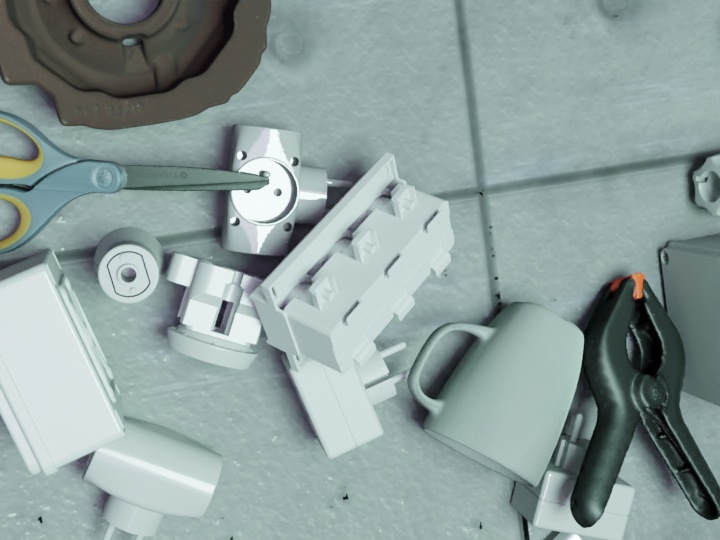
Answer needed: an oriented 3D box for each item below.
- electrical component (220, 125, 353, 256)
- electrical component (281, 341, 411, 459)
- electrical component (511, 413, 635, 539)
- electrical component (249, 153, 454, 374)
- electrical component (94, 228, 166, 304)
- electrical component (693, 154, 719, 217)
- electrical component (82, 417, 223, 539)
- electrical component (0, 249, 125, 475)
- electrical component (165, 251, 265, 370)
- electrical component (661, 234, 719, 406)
[{"bbox_3d":[-0.044,-0.048,0.671,0.079,0.044,0.077,5,95,-12],"label":"electrical component"},{"bbox_3d":[-0.001,0.072,0.693,0.077,0.047,0.065,-24,101,-8],"label":"electrical component"},{"bbox_3d":[0.149,0.136,0.731,0.066,0.047,0.076,13,94,-13],"label":"electrical component"},{"bbox_3d":[0.000,0.000,0.648,0.121,0.063,0.078,-48,145,-28],"label":"electrical component"},{"bbox_3d":[-0.139,-0.001,0.647,0.044,0.065,0.044,-1,97,-11],"label":"electrical component"},{"bbox_3d":[0.263,-0.059,0.733,0.062,0.043,0.043,-7,98,-24],"label":"electrical component"},{"bbox_3d":[-0.137,0.140,0.676,0.077,0.043,0.079,23,92,-13],"label":"electrical component"},{"bbox_3d":[-0.183,0.049,0.623,0.056,0.109,0.108,-25,101,-10],"label":"electrical component"},{"bbox_3d":[-0.086,0.027,0.666,0.078,0.058,0.057,17,90,-13],"label":"electrical component"},{"bbox_3d":[0.254,0.035,0.709,0.056,0.109,0.108,-11,99,-13],"label":"electrical component"}]
